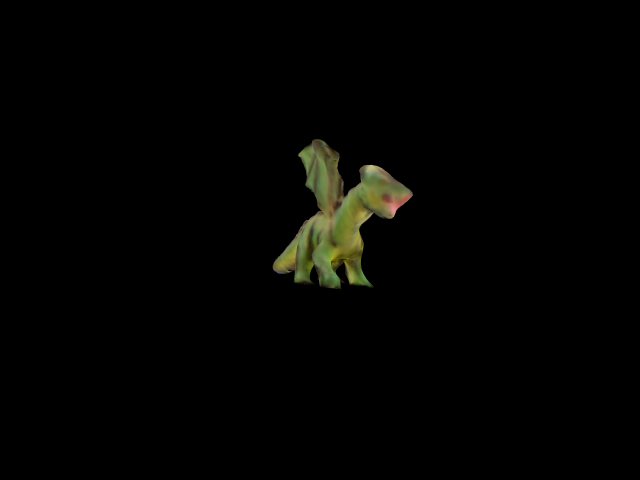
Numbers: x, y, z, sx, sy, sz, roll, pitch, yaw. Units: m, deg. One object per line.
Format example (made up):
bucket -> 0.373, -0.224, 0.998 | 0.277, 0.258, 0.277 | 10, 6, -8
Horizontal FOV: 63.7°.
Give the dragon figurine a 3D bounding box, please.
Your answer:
dragon figurine -> 0.003, -0.043, 0.850 | 0.122, 0.243, 0.410 | 0, 2, -32
